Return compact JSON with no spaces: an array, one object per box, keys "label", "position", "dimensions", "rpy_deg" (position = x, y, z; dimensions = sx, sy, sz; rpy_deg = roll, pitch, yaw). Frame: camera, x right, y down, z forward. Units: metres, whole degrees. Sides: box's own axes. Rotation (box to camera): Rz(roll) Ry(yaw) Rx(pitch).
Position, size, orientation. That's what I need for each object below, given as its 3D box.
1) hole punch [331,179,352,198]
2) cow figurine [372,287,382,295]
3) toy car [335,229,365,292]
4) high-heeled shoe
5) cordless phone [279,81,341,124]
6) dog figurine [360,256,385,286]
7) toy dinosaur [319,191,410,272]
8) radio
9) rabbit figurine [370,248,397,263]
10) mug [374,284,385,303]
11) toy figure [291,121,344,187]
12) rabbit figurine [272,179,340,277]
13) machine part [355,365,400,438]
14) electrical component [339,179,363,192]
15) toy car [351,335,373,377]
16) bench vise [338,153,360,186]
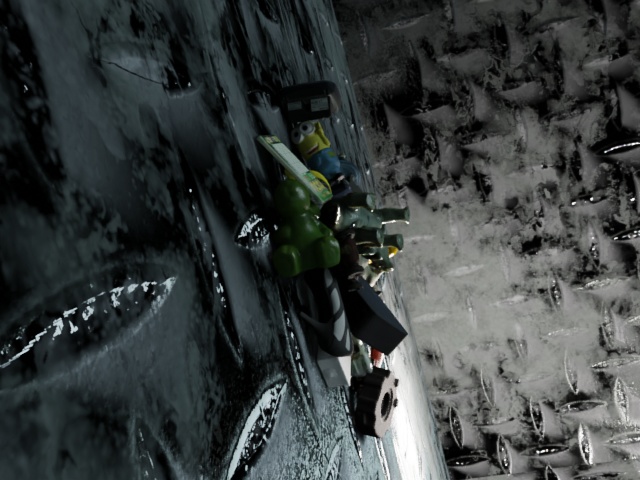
[{"label":"hole punch","position":[0.034,-0.075,1.374],"dimensions":[0.092,0.116,0.142],"rpy_deg":[-67,143,-56]},{"label":"cow figurine","position":[0.115,0.177,1.428],"dimensions":[0.195,0.127,0.085],"rpy_deg":[22,53,-78]},{"label":"toy car","position":[0.055,0.047,1.071],"dimensions":[0.202,0.053,0.089],"rpy_deg":[83,-9,-73]},{"label":"high-heeled shoe","position":[0.035,0.121,1.131],"dimensions":[0.145,0.086,0.249],"rpy_deg":[37,46,-17]},{"label":"cordless phone","position":[-0.013,-0.351,1.353],"dimensions":[0.184,0.147,0.088],"rpy_deg":[-54,137,-69]},{"label":"dog figurine","position":[0.076,0.096,1.408],"dimensions":[0.190,0.121,0.172],"rpy_deg":[-43,121,-47]},{"label":"toy dinosaur","position":[0.069,-0.034,1.170],"dimensions":[0.404,0.192,0.131],"rpy_deg":[25,65,-54]},{"label":"radio","position":[0.089,0.145,1.208],"dimensions":[0.131,0.073,0.230],"rpy_deg":[34,11,-38]},{"label":"rabbit figurine","position":[0.156,0.038,1.648],"dimensions":[0.162,0.173,0.121],"rpy_deg":[-45,117,-70]},{"label":"mug","position":[0.146,0.163,1.709],"dimensions":[0.109,0.081,0.107],"rpy_deg":[37,29,-62]},{"label":"toy figure","position":[-0.008,-0.214,1.339],"dimensions":[0.180,0.082,0.089],"rpy_deg":[56,-9,4]},{"label":"rabbit figurine","position":[-0.033,-0.035,1.007],"dimensions":[0.159,0.121,0.170],"rpy_deg":[-76,154,-77]},{"label":"machine part","position":[0.147,0.409,1.355],"dimensions":[0.179,0.056,0.179],"rpy_deg":[-23,116,-58]},{"label":"electrical component","position":[0.088,-0.120,1.432],"dimensions":[0.102,0.045,0.078],"rpy_deg":[47,49,-15]},{"label":"toy car","position":[0.070,0.256,1.265],"dimensions":[0.056,0.074,0.201],"rpy_deg":[-91,163,-56]},{"label":"bench vise","position":[0.078,-0.161,1.562],"dimensions":[0.223,0.129,0.241],"rpy_deg":[38,33,-29]}]
